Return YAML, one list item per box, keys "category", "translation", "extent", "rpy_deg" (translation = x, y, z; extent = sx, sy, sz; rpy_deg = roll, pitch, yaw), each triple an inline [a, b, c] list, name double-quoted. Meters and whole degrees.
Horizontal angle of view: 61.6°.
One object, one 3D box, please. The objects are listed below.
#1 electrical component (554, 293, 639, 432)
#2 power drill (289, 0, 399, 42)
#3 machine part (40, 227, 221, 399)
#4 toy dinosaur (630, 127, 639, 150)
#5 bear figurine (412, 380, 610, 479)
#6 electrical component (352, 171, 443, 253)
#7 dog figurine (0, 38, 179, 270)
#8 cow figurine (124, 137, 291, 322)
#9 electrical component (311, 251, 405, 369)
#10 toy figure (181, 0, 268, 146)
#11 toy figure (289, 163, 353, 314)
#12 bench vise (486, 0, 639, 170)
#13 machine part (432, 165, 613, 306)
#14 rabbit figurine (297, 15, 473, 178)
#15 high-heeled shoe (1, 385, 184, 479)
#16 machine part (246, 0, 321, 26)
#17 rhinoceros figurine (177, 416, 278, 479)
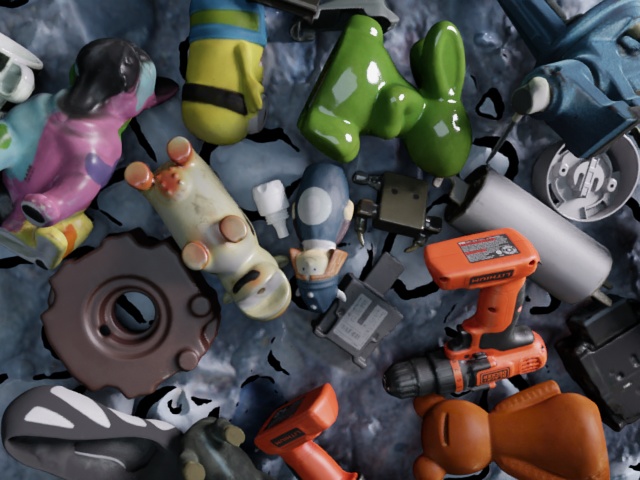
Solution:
- category: "electrical component"
  translation: [0.345, 0.132, 0.617]
  extent: [0.115, 0.058, 0.134]
  rpy_deg: [-33, 97, -4]
- category: "power drill"
  translation: [0.002, -0.313, 0.546]
  extent: [0.232, 0.086, 0.207]
  rpy_deg: [-2, 88, -5]
- category: "machine part"
  translation: [-0.197, 0.077, 0.566]
  extent: [0.179, 0.056, 0.179]
  rpy_deg: [0, 94, -4]
- category: "toy dinosaur"
  translation: [0.439, 0.048, 0.574]
  extent: [0.405, 0.131, 0.192]
  rpy_deg: [24, 89, -10]
- category: "bear figurine"
  translation: [0.208, 0.227, 0.596]
  extent: [0.196, 0.120, 0.131]
  rpy_deg: [-12, 141, 21]
- category: "electrical component"
  translation: [0.082, -0.030, 0.590]
  extent: [0.102, 0.045, 0.078]
  rpy_deg: [7, 66, -8]
- category: "dog figurine"
  translation: [-0.235, -0.097, 0.530]
  extent: [0.108, 0.191, 0.219]
  rpy_deg: [32, 57, -4]
- category: "cow figurine"
  translation: [-0.101, 0.001, 0.546]
  extent: [0.085, 0.127, 0.195]
  rpy_deg: [-38, 83, -2]
- category: "electrical component"
  translation: [0.053, 0.071, 0.592]
  extent: [0.075, 0.048, 0.119]
  rpy_deg: [40, 92, -8]
- category: "toy figure"
  translation: [-0.097, -0.186, 0.542]
  extent: [0.089, 0.082, 0.180]
  rpy_deg: [-1, 99, 6]
- category: "toy figure"
  translation: [-0.002, -0.001, 0.564]
  extent: [0.057, 0.064, 0.154]
  rpy_deg: [14, 75, -40]
- category: "bench vise"
  translation: [0.240, -0.200, 0.542]
  extent: [0.224, 0.128, 0.240]
  rpy_deg: [-24, 74, -16]
- category: "machine part"
  translation: [0.225, -0.006, 0.586]
  extent: [0.243, 0.079, 0.079]
  rpy_deg: [33, 91, -5]
- category: "rabbit figurine"
  translation: [0.080, -0.134, 0.541]
  extent: [0.170, 0.121, 0.159]
  rpy_deg: [25, 95, -11]
- category: "high-heeled shoe"
  translation: [-0.197, 0.232, 0.533]
  extent: [0.086, 0.145, 0.248]
  rpy_deg: [-45, 95, 0]
- category: "machine part"
  translation: [-0.016, -0.274, 0.491]
  extent: [0.084, 0.039, 0.138]
  rpy_deg: [22, 95, 7]
- category: "rhinoceros figurine"
  translation: [-0.081, 0.275, 0.564]
  extent: [0.073, 0.112, 0.190]
  rpy_deg: [-39, 93, -31]
